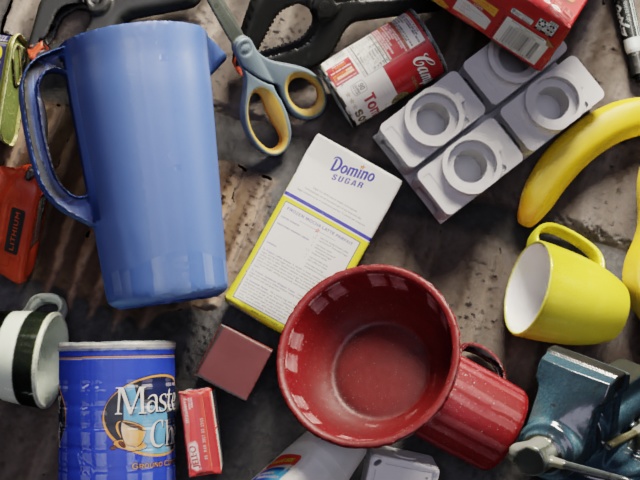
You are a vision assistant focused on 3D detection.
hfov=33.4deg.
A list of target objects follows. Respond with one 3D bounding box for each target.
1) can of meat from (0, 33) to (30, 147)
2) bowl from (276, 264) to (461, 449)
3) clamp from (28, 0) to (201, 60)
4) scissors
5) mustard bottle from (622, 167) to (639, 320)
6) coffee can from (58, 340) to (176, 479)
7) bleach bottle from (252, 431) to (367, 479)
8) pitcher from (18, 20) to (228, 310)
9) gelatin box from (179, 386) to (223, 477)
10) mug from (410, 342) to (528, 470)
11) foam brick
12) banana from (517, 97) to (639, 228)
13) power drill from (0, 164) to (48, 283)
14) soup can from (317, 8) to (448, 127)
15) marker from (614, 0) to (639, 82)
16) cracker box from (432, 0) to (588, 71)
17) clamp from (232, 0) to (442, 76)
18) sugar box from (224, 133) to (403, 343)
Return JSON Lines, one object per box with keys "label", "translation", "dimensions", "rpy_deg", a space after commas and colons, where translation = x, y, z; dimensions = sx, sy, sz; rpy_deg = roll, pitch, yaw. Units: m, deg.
{"label": "can of meat", "translation": [-0.320, -0.142, 0.981], "dimensions": [0.084, 0.057, 0.102], "rpy_deg": [7, 84, 1]}
{"label": "bowl", "translation": [0.046, 0.105, 0.918], "dimensions": [0.162, 0.055, 0.162], "rpy_deg": [-7, 66, 16]}
{"label": "clamp", "translation": [-0.210, -0.233, 1.003], "dimensions": [0.171, 0.039, 0.120], "rpy_deg": [-32, 81, -5]}
{"label": "scissors", "translation": [-0.051, -0.174, 0.968], "dimensions": [0.096, 0.016, 0.202], "rpy_deg": [-24, 117, -19]}
{"label": "mustard bottle", "translation": [0.329, 0.021, 0.985], "dimensions": [0.096, 0.058, 0.191], "rpy_deg": [13, 84, -17]}
{"label": "coffee can", "translation": [-0.177, 0.159, 0.930], "dimensions": [0.103, 0.103, 0.140], "rpy_deg": [-1, 84, -2]}
{"label": "bleach bottle", "translation": [-0.045, 0.238, 0.939], "dimensions": [0.250, 0.103, 0.068], "rpy_deg": [-44, 97, -13]}
{"label": "pitcher", "translation": [-0.160, -0.063, 0.943], "dimensions": [0.149, 0.144, 0.243], "rpy_deg": [-9, 87, 21]}
{"label": "gelatin box", "translation": [-0.104, 0.167, 0.939], "dimensions": [0.030, 0.089, 0.073], "rpy_deg": [-7, 84, -4]}
{"label": "mug", "translation": [0.135, 0.144, 0.959], "dimensions": [0.081, 0.093, 0.117], "rpy_deg": [29, 48, -4]}
{"label": "foam brick", "translation": [-0.076, 0.109, 0.953], "dimensions": [0.051, 0.078, 0.053], "rpy_deg": [27, 85, 0]}
{"label": "banana", "translation": [0.262, -0.084, 1.006], "dimensions": [0.197, 0.037, 0.069], "rpy_deg": [-27, 85, -5]}
{"label": "power drill", "translation": [-0.346, -0.021, 0.952], "dimensions": [0.187, 0.057, 0.184], "rpy_deg": [15, 107, -6]}
{"label": "soup can", "translation": [0.057, -0.158, 0.985], "dimensions": [0.102, 0.068, 0.068], "rpy_deg": [-31, 86, 3]}
{"label": "marker", "translation": [0.297, -0.212, 1.030], "dimensions": [0.020, 0.020, 0.121], "rpy_deg": [-10, 84, -3]}
{"label": "cracker box", "translation": [0.186, -0.281, 0.970], "dimensions": [0.164, 0.072, 0.213], "rpy_deg": [34, 60, 1]}
{"label": "clamp", "translation": [-0.001, -0.232, 0.983], "dimensions": [0.210, 0.036, 0.164], "rpy_deg": [-32, 119, 4]}
{"label": "sugar box", "translation": [-0.006, 0.001, 0.983], "dimensions": [0.093, 0.048, 0.176], "rpy_deg": [30, 81, -1]}
